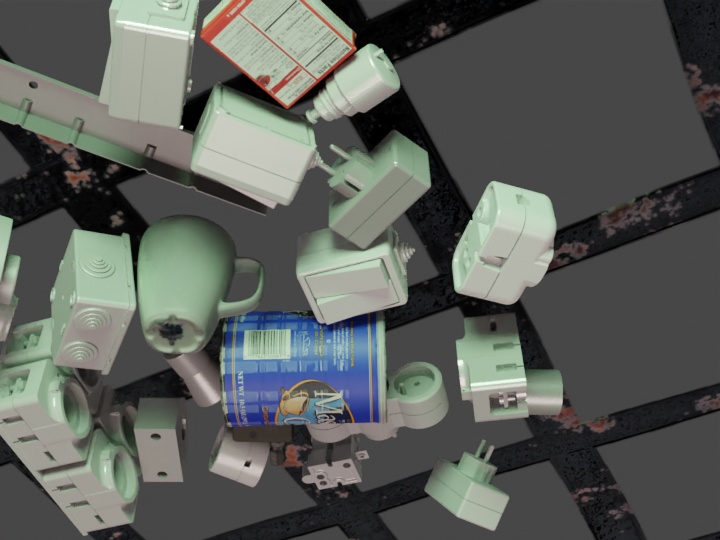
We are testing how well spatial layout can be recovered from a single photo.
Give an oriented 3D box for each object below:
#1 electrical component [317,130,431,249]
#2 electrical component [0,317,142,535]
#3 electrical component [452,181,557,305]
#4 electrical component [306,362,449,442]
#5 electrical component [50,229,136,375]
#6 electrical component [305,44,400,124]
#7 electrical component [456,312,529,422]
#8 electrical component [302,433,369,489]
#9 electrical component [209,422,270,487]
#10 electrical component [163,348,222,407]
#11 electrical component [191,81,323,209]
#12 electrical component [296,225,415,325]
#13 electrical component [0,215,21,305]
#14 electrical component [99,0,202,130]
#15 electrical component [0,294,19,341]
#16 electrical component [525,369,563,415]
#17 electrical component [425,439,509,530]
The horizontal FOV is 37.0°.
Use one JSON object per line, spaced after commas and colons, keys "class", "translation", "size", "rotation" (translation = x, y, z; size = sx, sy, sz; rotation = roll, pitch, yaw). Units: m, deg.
{"class": "electrical component", "translation": [0.000, -0.072, 0.848], "size": [0.076, 0.047, 0.083], "rotation": [31, 124, -25]}
{"class": "electrical component", "translation": [-0.262, 0.144, 0.996], "size": [0.060, 0.105, 0.186], "rotation": [-14, 130, 11]}
{"class": "electrical component", "translation": [0.122, -0.020, 0.891], "size": [0.059, 0.053, 0.095], "rotation": [14, 130, -12]}
{"class": "electrical component", "translation": [0.017, 0.137, 1.028], "size": [0.138, 0.052, 0.073], "rotation": [-10, 130, 9]}
{"class": "electrical component", "translation": [-0.225, 0.025, 0.899], "size": [0.048, 0.099, 0.099], "rotation": [9, 132, -26]}
{"class": "electrical component", "translation": [-0.007, -0.134, 0.798], "size": [0.078, 0.040, 0.040], "rotation": [-31, 125, 23]}
{"class": "electrical component", "translation": [0.117, 0.086, 0.960], "size": [0.056, 0.089, 0.050], "rotation": [-7, 131, 6]}
{"class": "electrical component", "translation": [-0.025, 0.180, 1.063], "size": [0.066, 0.055, 0.048], "rotation": [-13, 130, 10]}
{"class": "electrical component", "translation": [-0.120, 0.181, 1.065], "size": [0.047, 0.055, 0.055], "rotation": [20, 128, -13]}
{"class": "electrical component", "translation": [-0.151, 0.089, 0.993], "size": [0.044, 0.044, 0.065], "rotation": [-23, 123, 18]}
{"class": "electrical component", "translation": [-0.076, -0.090, 0.815], "size": [0.096, 0.061, 0.061], "rotation": [20, 115, -17]}
{"class": "electrical component", "translation": [0.000, 0.000, 0.902], "size": [0.096, 0.061, 0.061], "rotation": [-14, 130, 11]}
{"class": "electrical component", "translation": [-0.311, 0.003, 0.874], "size": [0.060, 0.108, 0.108], "rotation": [13, 130, -19]}
{"class": "electrical component", "translation": [-0.148, -0.158, 0.762], "size": [0.061, 0.061, 0.096], "rotation": [9, 130, -8]}
{"class": "electrical component", "translation": [-0.332, 0.036, 0.941], "size": [0.055, 0.045, 0.045], "rotation": [18, 129, -16]}
{"class": "electrical component", "translation": [0.147, 0.114, 1.016], "size": [0.081, 0.043, 0.043], "rotation": [2, 131, -2]}
{"class": "electrical component", "translation": [0.114, 0.208, 1.084], "size": [0.047, 0.083, 0.075], "rotation": [25, 88, -21]}
